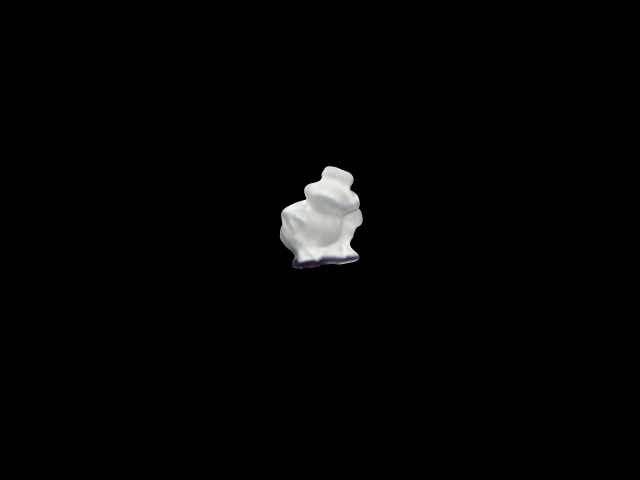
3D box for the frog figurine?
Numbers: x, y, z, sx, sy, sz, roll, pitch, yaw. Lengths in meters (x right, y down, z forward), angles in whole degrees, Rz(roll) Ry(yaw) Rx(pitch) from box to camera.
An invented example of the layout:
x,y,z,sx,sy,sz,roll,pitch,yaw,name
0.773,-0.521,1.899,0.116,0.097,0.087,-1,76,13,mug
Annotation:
x,y,z,sx,sy,sz,roll,pitch,yaw,name
0.003,-0.043,0.850,0.137,0.158,0.124,0,10,0,frog figurine
